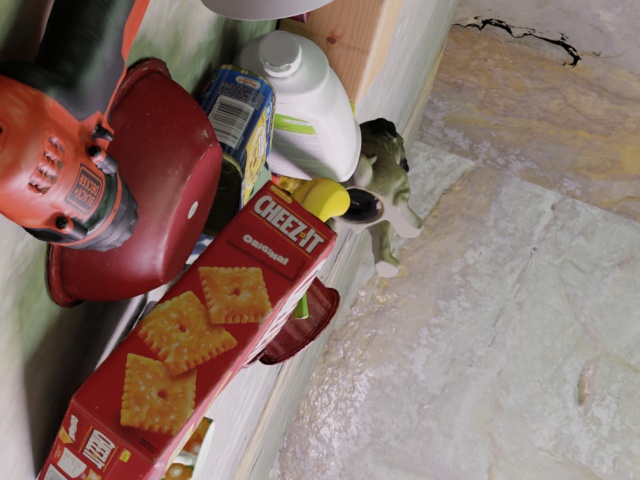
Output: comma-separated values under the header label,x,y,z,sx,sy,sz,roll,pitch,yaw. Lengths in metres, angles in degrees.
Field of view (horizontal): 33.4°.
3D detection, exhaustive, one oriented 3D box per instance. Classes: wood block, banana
label,x,y,z,sx,sy,sz,roll,pitch,yaw
wood block,0.029,-0.237,0.917,0.090,0.091,0.206,-61,170,-50
banana,-0.009,-0.013,0.910,0.197,0.037,0.069,-65,153,-57

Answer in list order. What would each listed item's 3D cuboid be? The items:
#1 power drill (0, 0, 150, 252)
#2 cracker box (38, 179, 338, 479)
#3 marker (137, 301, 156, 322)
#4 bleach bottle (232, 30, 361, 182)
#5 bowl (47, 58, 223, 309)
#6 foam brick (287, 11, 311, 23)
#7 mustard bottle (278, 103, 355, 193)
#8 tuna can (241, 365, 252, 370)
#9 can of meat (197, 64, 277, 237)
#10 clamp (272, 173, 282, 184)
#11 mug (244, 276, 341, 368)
label,x,y,z,sx,sy,sz,roll,pitch,yaw
power drill,-0.093,-0.087,0.495,0.184,0.057,0.187,70,42,-81
cracker box,-0.089,0.083,0.729,0.213,0.072,0.164,-50,177,-36
marker,-0.149,0.097,0.812,0.020,0.020,0.121,103,11,-53
bleach bottle,-0.017,-0.111,0.876,0.251,0.102,0.068,81,17,-79
bowl,-0.102,-0.025,0.647,0.162,0.055,0.162,22,89,-84
foam brick,-0.026,-0.197,0.748,0.078,0.051,0.053,78,32,-79
mustard bottle,-0.013,-0.096,1.169,0.096,0.058,0.191,-65,177,29
tuna can,-0.093,0.079,0.946,0.034,0.086,0.086,-26,-165,25
can of meat,-0.071,-0.065,0.780,0.102,0.057,0.084,102,9,-57
clamp,-0.019,-0.139,1.063,0.120,0.039,0.171,99,11,-61
mug,-0.050,0.056,0.920,0.117,0.081,0.093,-50,-158,-24
